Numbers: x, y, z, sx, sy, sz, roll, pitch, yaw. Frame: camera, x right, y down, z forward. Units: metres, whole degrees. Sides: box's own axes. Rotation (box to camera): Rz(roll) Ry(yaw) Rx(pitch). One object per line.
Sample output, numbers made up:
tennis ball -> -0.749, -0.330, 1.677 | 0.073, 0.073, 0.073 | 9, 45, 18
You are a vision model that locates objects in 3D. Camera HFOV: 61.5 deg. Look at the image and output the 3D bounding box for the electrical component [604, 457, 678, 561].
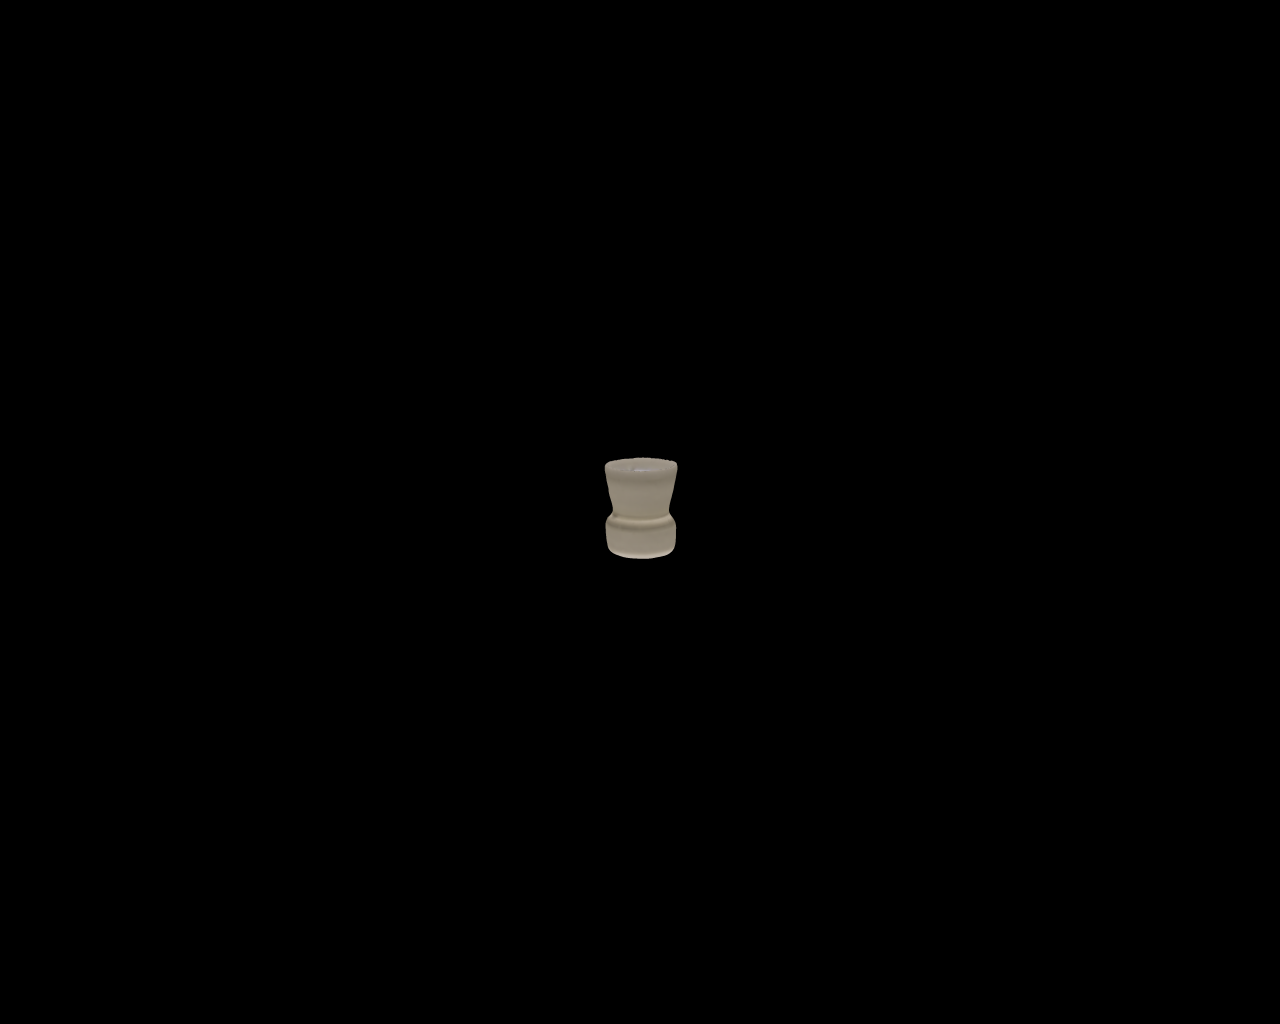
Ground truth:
electrical component -> 0.001, -0.003, 0.650 | 0.045, 0.055, 0.045 | 0, 14, 0
